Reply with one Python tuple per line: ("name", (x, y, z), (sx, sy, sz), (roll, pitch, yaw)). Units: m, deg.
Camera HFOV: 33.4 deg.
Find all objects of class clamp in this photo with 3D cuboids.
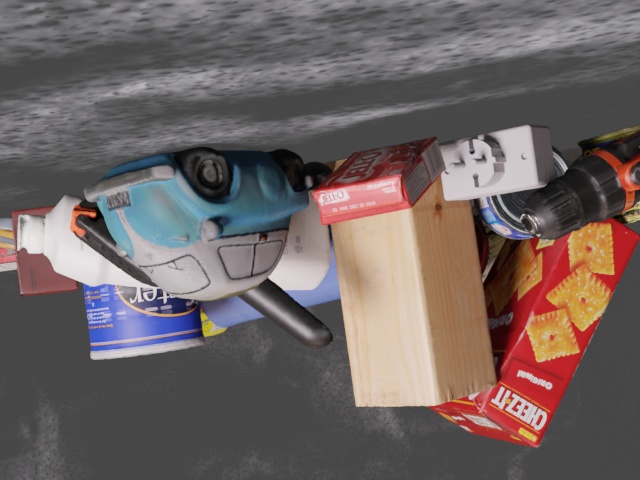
("clamp", (-0.083, 0.006, 0.814), (0.209, 0.164, 0.036), (2, 148, -16))

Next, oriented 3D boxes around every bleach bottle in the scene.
("bleach bottle", (-0.121, -0.009, 0.886), (0.250, 0.102, 0.068), (2, 152, -18))

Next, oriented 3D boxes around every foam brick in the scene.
("foam brick", (-0.250, 0.010, 0.968), (0.053, 0.078, 0.051), (-5, 178, -15))

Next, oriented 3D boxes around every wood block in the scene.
("wood block", (0.076, 0.030, 0.896), (0.090, 0.206, 0.090), (-9, 177, 43))

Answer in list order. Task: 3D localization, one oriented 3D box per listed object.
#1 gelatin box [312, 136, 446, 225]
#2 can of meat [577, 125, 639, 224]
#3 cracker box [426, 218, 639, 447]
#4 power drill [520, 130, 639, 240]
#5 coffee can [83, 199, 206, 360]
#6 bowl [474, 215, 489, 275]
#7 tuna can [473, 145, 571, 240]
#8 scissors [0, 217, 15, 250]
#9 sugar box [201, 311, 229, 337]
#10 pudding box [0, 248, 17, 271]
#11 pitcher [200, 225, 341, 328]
("gelatin box", (0.045, -0.046, 0.795), (0.073, 0.030, 0.089), (-9, -161, 29))
("can of meat", (0.287, -0.058, 0.979), (0.057, 0.084, 0.102), (-7, 178, -20))
("cracker box", (0.190, 0.077, 0.999), (0.072, 0.213, 0.164), (32, 169, -8))
("power drill", (0.254, -0.056, 0.763), (0.184, 0.057, 0.188), (-29, -174, -19))
("coffee can", (-0.162, 0.031, 0.959), (0.103, 0.140, 0.103), (-8, 178, 0))
("bowl", (0.093, 0.013, 1.123), (0.162, 0.162, 0.055), (-9, 141, 32))
("tuna can", (0.178, -0.044, 0.926), (0.086, 0.086, 0.034), (-7, 176, -13))
("scissors", (-0.241, 0.003, 1.049), (0.201, 0.016, 0.096), (7, 166, -16))
("sugar box", (-0.187, 0.045, 1.248), (0.176, 0.048, 0.093), (41, -157, 23))
("pudding box", (-0.363, 0.014, 1.226), (0.090, 0.039, 0.113), (-8, 176, 8))
("pitcher", (-0.007, 0.001, 1.048), (0.243, 0.145, 0.149), (-12, -150, 19))
